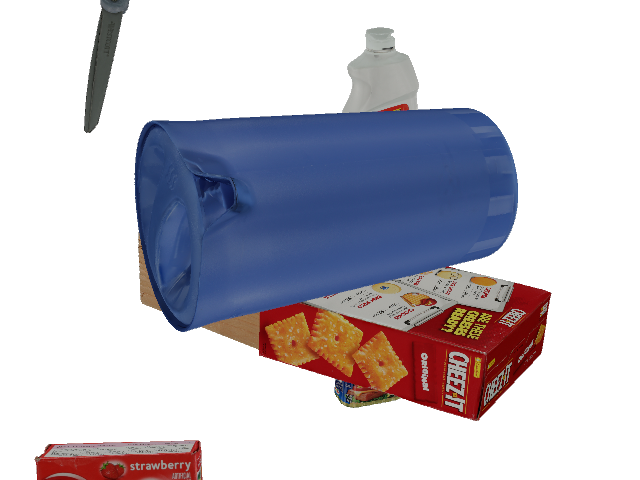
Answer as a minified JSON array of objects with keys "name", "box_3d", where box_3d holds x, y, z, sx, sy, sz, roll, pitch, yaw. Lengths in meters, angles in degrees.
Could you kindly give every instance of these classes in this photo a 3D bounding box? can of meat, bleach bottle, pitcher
[{"name":"can of meat","box_3d":[0.069,0.169,1.420,0.102,0.084,0.057,-6,25,-21]},{"name":"bleach bottle","box_3d":[0.056,-0.105,1.165,0.102,0.251,0.068,-5,25,-8]},{"name":"pitcher","box_3d":[0.001,-0.023,0.722,0.242,0.145,0.149,-9,35,-24]}]

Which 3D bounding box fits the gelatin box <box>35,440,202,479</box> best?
[{"name":"gelatin box","box_3d":[-0.109,0.150,0.587,0.089,0.073,0.030,-2,5,1]}]

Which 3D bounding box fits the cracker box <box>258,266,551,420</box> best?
[{"name":"cracker box","box_3d":[0.076,0.076,0.959,0.214,0.072,0.163,14,23,27]}]

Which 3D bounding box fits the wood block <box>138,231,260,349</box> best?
[{"name":"wood block","box_3d":[-0.075,0.041,1.073,0.206,0.091,0.090,19,32,26]}]

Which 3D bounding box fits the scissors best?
[{"name":"scissors","box_3d":[-0.123,-0.174,0.737,0.096,0.202,0.016,-6,-11,-8]}]
